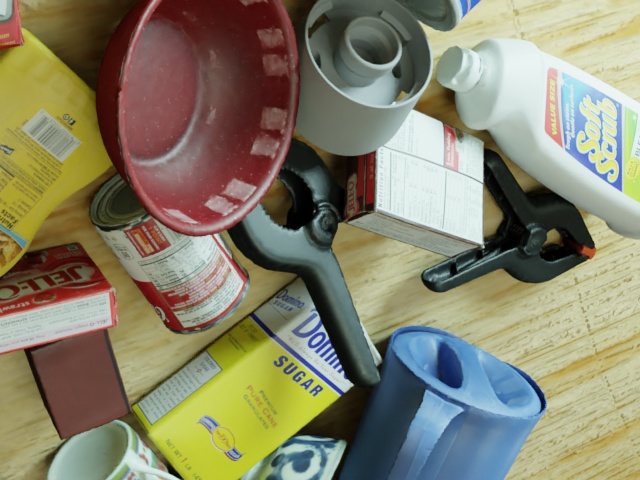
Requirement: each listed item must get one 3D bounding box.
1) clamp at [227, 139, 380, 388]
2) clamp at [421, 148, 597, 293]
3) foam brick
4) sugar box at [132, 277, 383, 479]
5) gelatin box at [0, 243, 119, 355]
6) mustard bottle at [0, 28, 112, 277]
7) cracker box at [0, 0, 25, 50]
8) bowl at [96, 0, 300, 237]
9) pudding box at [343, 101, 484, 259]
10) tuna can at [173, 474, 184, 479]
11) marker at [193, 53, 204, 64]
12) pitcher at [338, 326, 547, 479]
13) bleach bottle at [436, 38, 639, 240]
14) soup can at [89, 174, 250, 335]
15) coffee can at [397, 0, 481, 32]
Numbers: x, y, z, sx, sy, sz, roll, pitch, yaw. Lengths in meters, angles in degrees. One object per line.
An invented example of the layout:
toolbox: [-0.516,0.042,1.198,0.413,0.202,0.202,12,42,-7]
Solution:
clamp: [-0.005,0.001,0.750,0.209,0.036,0.164,28,67,-34]
clamp: [0.164,-0.014,0.872,0.171,0.039,0.120,-1,120,-36]
foam brick: [-0.166,0.084,0.716,0.051,0.053,0.078,-22,122,-20]
sugar box: [-0.044,0.109,0.806,0.176,0.048,0.093,-37,127,-8]
gelatin box: [-0.180,0.036,0.669,0.089,0.073,0.030,-14,119,-24]
mustard bottle: [-0.207,-0.026,0.630,0.191,0.058,0.096,-47,130,-2]
cracker box: [-0.235,-0.181,0.496,0.164,0.072,0.214,-17,137,-24]
bowl: [-0.080,-0.085,0.630,0.161,0.055,0.162,-25,121,-51]
pudding box: [0.070,-0.044,0.772,0.113,0.039,0.090,17,68,-34]
tuna can: [-0.095,0.219,0.807,0.033,0.086,0.086,-39,128,-11]
marker: [-0.080,-0.119,0.684,0.121,0.020,0.020,-26,125,-17]
pitcher: [0.073,0.204,0.869,0.149,0.145,0.243,12,110,-29]
bleach bottle: [0.186,-0.082,0.827,0.250,0.068,0.102,20,83,-35]
soup can: [-0.098,0.005,0.706,0.068,0.069,0.102,-37,127,-10]
coffee can: [0.100,-0.219,0.686,0.140,0.103,0.102,-44,128,-5]
